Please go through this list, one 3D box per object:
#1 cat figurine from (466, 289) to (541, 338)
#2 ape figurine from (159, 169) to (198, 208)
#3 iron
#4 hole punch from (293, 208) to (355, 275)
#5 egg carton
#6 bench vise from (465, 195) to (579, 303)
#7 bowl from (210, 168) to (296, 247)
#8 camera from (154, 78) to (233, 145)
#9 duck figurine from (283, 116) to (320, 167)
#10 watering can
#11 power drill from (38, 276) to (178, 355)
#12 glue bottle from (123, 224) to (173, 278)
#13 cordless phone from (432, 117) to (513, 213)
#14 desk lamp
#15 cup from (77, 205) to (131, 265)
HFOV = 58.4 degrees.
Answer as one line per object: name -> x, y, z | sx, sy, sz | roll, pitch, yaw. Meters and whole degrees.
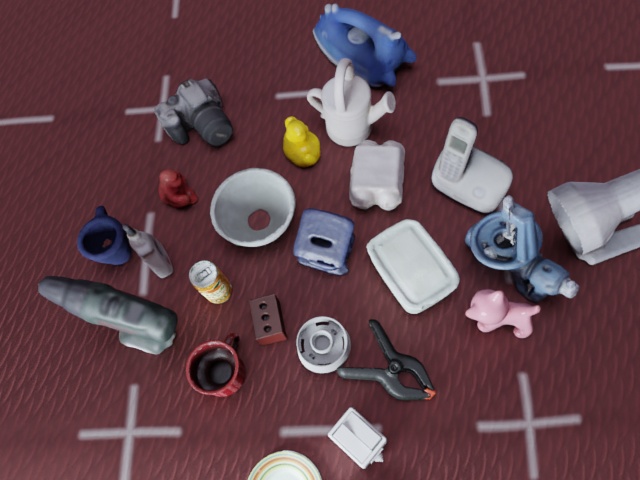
cat figurine -> 0.314, 0.120, 0.988 | 0.127, 0.118, 0.067 | 4, 68, 8
ape figurine -> -0.298, -0.111, 1.166 | 0.076, 0.092, 0.078 | -3, 67, 5
iron -> 0.079, -0.443, 1.235 | 0.257, 0.141, 0.119 | 34, 75, 18
hole punch -> 0.010, 0.004, 1.085 | 0.108, 0.091, 0.101 | 15, 70, 12
egg carton -> 0.114, -0.130, 1.141 | 0.107, 0.069, 0.150 | 3, 68, 8
bench vise -> 0.355, 0.006, 0.975 | 0.207, 0.220, 0.121 | 22, 72, 15
bowl -> -0.126, -0.054, 1.133 | 0.167, 0.075, 0.167 | -2, 67, 6
camera -> -0.261, -0.264, 1.221 | 0.143, 0.101, 0.136 | -35, 68, -8
duck figurine -> -0.042, -0.208, 1.181 | 0.077, 0.086, 0.104 | -25, 67, -4
watering can -> 0.061, -0.281, 1.141 | 0.172, 0.194, 0.101 | -8, 67, 3
power drill -> -0.347, 0.135, 1.006 | 0.229, 0.208, 0.076 | 13, 70, 12
glue bottle -> -0.328, 0.011, 1.075 | 0.037, 0.173, 0.078 | -32, 67, -7
cordless phone -> 0.288, -0.142, 1.063 | 0.147, 0.185, 0.094 | 29, 73, 17
desk lamp -> 0.488, -0.044, 0.984 | 0.203, 0.214, 0.118 | -20, 67, -2
cup -> -0.416, -0.001, 1.132 | 0.091, 0.095, 0.117 | -13, 67, 1
